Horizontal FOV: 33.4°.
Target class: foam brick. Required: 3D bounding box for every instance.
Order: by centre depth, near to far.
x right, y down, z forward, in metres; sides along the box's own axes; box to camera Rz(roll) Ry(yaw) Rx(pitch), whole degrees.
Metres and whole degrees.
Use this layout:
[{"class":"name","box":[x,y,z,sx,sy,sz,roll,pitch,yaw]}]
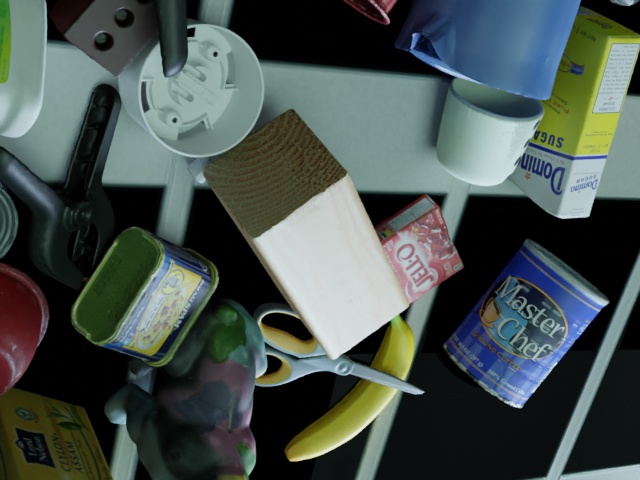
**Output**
[{"class":"foam brick","box":[-0.146,-0.166,0.762,0.078,0.051,0.053,-48,129,6]}]

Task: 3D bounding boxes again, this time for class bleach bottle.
[{"class":"bleach bottle","box":[-0.303,-0.136,0.670,0.250,0.068,0.102,8,72,-31]}]

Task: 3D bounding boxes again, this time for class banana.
[{"class":"banana","box":[0.040,0.152,1.080,0.069,0.037,0.198,28,103,-20]}]

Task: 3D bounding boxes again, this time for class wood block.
[{"class":"wood block","box":[-0.007,0.001,0.890,0.090,0.091,0.206,-35,144,-5]}]

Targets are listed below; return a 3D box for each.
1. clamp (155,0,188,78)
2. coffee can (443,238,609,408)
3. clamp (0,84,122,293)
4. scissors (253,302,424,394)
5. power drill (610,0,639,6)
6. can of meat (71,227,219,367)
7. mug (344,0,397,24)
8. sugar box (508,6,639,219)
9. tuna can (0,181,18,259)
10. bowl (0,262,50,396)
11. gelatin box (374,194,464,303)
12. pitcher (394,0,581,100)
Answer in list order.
[{"class":"clamp","box":[-0.108,-0.223,0.698,0.164,0.036,0.210,38,100,-15]},{"class":"coffee can","box":[0.208,0.084,1.082,0.102,0.103,0.140,28,103,-38]},{"class":"clamp","box":[-0.199,-0.026,0.811,0.120,0.039,0.171,-24,131,-42]},{"class":"scissors","box":[0.003,0.130,1.032,0.201,0.016,0.096,38,105,-28]},{"class":"power drill","box":[0.302,-0.234,0.916,0.187,0.057,0.184,44,59,-45]},{"class":"can of meat","box":[-0.143,0.046,0.870,0.102,0.058,0.083,-58,150,0]},{"class":"mug","box":[0.029,-0.230,0.804,0.117,0.093,0.081,37,93,-2]},{"class":"sugar box","box":[0.226,-0.117,0.971,0.048,0.093,0.176,-2,120,-26]},{"class":"tuna can","box":[-0.272,-0.017,0.798,0.086,0.034,0.086,-14,125,-21]},{"class":"bowl","box":[-0.285,0.087,0.818,0.162,0.055,0.162,-15,140,-13]},{"class":"gelatin box","box":[0.090,0.012,1.019,0.073,0.030,0.089,-33,129,-7]},{"class":"pitcher","box":[0.165,-0.241,0.842,0.145,0.149,0.243,18,106,-6]}]
